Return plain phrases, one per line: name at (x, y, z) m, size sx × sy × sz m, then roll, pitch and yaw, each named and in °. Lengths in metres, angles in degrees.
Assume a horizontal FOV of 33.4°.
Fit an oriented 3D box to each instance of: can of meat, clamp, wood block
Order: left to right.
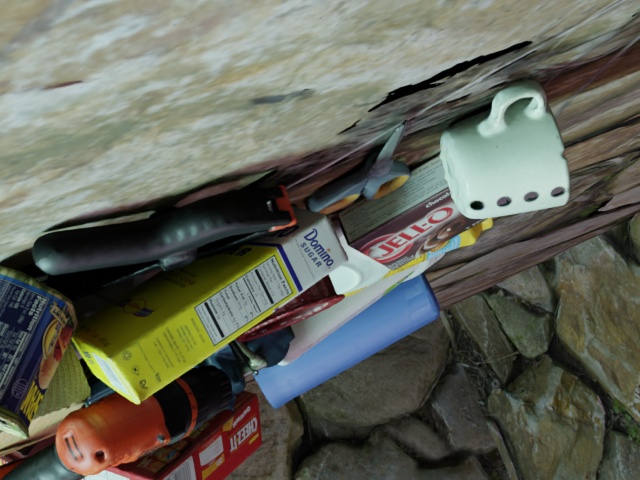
wood block at (-0.243, 0.110, 0.810) m, size 0.090 × 0.090 × 0.206 m, roll -20°, pitch 171°, yaw -24°
can of meat at (-0.193, 0.071, 0.664) m, size 0.057 × 0.084 × 0.102 m, roll 23°, pitch 161°, yaw -3°
clamp at (-0.103, 0.003, 0.688) m, size 0.171 × 0.039 × 0.120 m, roll -12°, pitch 175°, yaw -21°

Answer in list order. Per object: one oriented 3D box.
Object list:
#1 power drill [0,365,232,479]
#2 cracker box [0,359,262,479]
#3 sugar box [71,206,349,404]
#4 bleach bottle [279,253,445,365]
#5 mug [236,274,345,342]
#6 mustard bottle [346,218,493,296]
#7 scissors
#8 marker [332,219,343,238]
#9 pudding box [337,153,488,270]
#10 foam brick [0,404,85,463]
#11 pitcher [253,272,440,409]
power drill at (-0.173, 0.160, 0.819) m, size 0.188 × 0.057 × 0.184 m, roll -35°, pitch 168°, yaw 26°
cracker box at (-0.190, 0.193, 1.057) m, size 0.214 × 0.072 × 0.163 m, roll 10°, pitch -152°, yaw 30°
sugar box at (-0.076, 0.037, 0.728) m, size 0.176 × 0.048 × 0.093 m, roll -37°, pitch -157°, yaw -21°
bleach bottle at (0.048, 0.047, 1.202) m, size 0.250 × 0.068 × 0.103 m, roll -31°, pitch 176°, yaw -16°
mug at (-0.048, 0.029, 0.836) m, size 0.117 × 0.081 × 0.093 m, roll -18°, pitch 171°, yaw -27°
mustard bottle at (0.102, -0.004, 1.104) m, size 0.191 × 0.058 × 0.096 m, roll -22°, pitch 164°, yaw -3°
scissors at (0.026, -0.047, 0.782) m, size 0.096 × 0.016 × 0.201 m, roll -24°, pitch 171°, yaw 5°
marker at (-0.006, 0.001, 0.928) m, size 0.120 × 0.020 × 0.020 m, roll -29°, pitch 176°, yaw -35°
pudding box at (0.084, -0.022, 0.913) m, size 0.114 × 0.039 × 0.089 m, roll -32°, pitch 153°, yaw 18°
foam brick at (-0.252, 0.161, 0.946) m, size 0.078 × 0.053 × 0.051 m, roll -56°, pitch 161°, yaw -32°
pitcher at (0.017, 0.093, 1.308) m, size 0.243 × 0.145 × 0.149 m, roll -27°, pitch -173°, yaw 2°
